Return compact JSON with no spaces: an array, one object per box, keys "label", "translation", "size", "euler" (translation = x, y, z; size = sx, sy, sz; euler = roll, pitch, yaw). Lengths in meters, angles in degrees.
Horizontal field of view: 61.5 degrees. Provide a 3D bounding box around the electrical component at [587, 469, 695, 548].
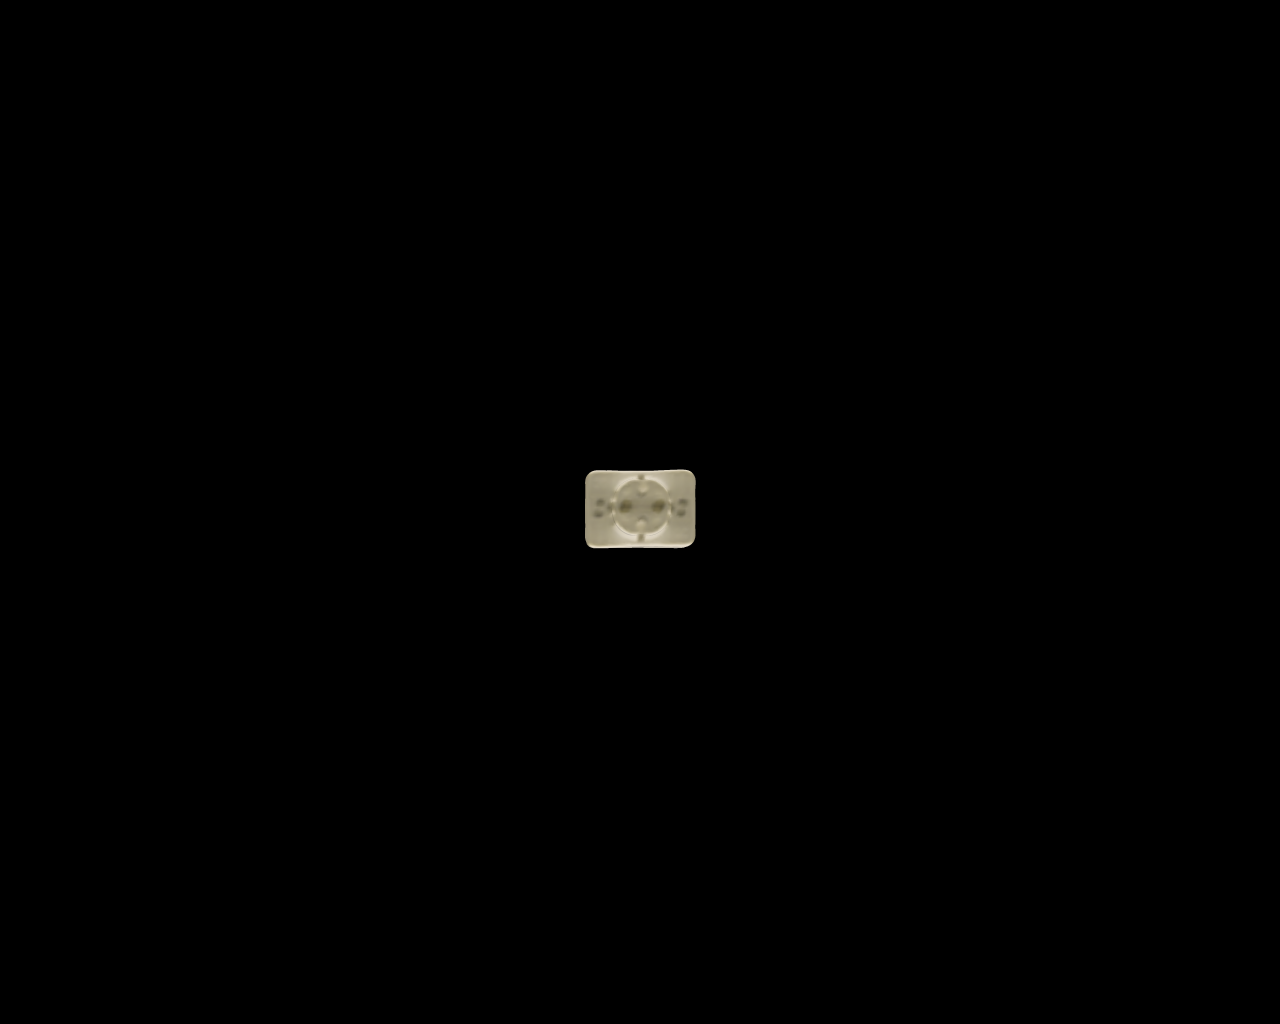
[{"label":"electrical component","translation":[0.001,-0.003,0.650],"size":[0.066,0.047,0.076],"euler":[0,-3,-2]}]
